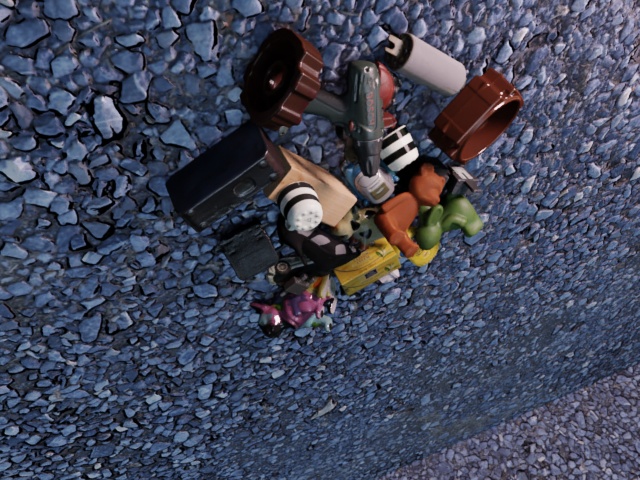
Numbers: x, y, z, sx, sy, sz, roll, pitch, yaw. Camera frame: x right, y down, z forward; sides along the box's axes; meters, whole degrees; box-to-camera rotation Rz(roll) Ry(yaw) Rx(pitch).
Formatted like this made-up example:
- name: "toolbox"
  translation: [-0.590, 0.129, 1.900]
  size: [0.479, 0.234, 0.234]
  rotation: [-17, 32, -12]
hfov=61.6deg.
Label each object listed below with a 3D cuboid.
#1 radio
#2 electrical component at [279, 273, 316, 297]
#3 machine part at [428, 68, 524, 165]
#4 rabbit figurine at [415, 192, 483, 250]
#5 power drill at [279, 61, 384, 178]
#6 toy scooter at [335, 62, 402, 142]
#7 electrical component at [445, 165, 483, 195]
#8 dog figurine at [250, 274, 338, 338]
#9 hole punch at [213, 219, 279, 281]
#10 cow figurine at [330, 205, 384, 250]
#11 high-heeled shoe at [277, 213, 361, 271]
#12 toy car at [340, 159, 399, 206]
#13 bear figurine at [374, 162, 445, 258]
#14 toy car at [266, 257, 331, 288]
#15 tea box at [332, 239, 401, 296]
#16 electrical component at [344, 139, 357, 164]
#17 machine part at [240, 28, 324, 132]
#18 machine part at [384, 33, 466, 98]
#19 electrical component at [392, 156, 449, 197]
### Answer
- name: "radio"
  translation: [-0.189, -0.126, 1.068]
  size: [0.229, 0.131, 0.073]
  rotation: [-35, 137, 6]
- name: "electrical component"
  translation: [-0.060, 0.120, 1.390]
  size: [0.094, 0.021, 0.063]
  rotation: [-38, 143, 18]
- name: "machine part"
  translation: [0.356, -0.271, 1.214]
  size: [0.201, 0.087, 0.201]
  rotation: [-47, 157, 19]
- name: "rabbit figurine"
  translation: [0.326, -0.046, 1.434]
  size: [0.170, 0.121, 0.158]
  rotation: [-39, 126, -5]
- name: "power drill"
  translation: [0.023, -0.231, 1.048]
  size: [0.207, 0.086, 0.231]
  rotation: [7, 121, 6]
- name: "toy scooter"
  translation: [0.118, -0.283, 1.127]
  size: [0.135, 0.075, 0.183]
  rotation: [-1, 135, -27]
- name: "electrical component"
  translation: [0.365, -0.143, 1.371]
  size: [0.075, 0.119, 0.047]
  rotation: [-6, 134, -28]
- name: "dog figurine"
  translation: [-0.075, 0.176, 1.466]
  size: [0.219, 0.191, 0.108]
  rotation: [-1, 147, 20]
- name: "hole punch"
  translation: [-0.168, 0.017, 1.273]
  size: [0.142, 0.092, 0.115]
  rotation: [-26, 108, 0]
- name: "cow figurine"
  translation: [0.112, -0.046, 1.346]
  size: [0.195, 0.086, 0.127]
  rotation: [-13, 119, -30]
- name: "high-heeled shoe"
  translation: [-0.003, -0.004, 1.334]
  size: [0.086, 0.145, 0.248]
  rotation: [-38, 158, 34]
- name: "toy car"
  translation: [0.124, -0.140, 1.253]
  size: [0.109, 0.103, 0.161]
  rotation: [-38, 140, 9]
- name: "bear figurine"
  translation: [0.227, -0.074, 1.265]
  size: [0.196, 0.132, 0.120]
  rotation: [-40, 140, 9]
- name: "toy car"
  translation: [-0.045, 0.069, 1.403]
  size: [0.202, 0.056, 0.073]
  rotation: [-15, 143, -14]
- name: "tea box"
  translation: [0.121, 0.065, 1.459]
  size: [0.170, 0.098, 0.068]
  rotation: [-31, 140, 0]
- name: "electrical component"
  translation: [0.092, -0.196, 1.154]
  size: [0.078, 0.045, 0.102]
  rotation: [11, 163, 12]
- name: "machine part"
  translation: [-0.069, -0.282, 0.955]
  size: [0.056, 0.179, 0.179]
  rotation: [15, 122, -43]
- name: "machine part"
  translation: [0.221, -0.357, 1.108]
  size: [0.243, 0.079, 0.079]
  rotation: [13, 124, -38]
- name: "electrical component"
  translation: [0.256, -0.151, 1.350]
  size: [0.134, 0.058, 0.114]
  rotation: [2, 132, -30]
